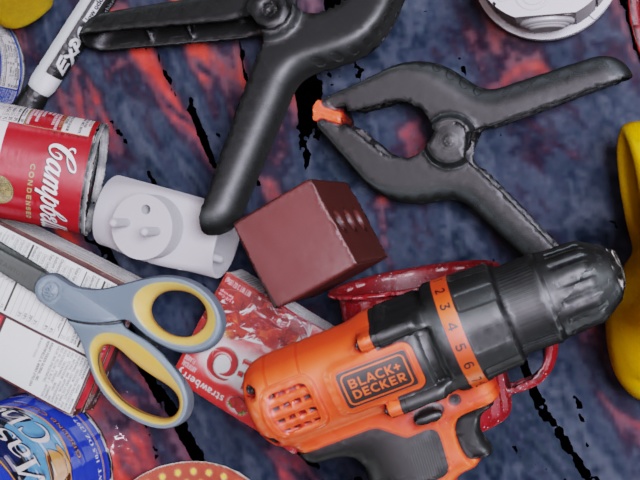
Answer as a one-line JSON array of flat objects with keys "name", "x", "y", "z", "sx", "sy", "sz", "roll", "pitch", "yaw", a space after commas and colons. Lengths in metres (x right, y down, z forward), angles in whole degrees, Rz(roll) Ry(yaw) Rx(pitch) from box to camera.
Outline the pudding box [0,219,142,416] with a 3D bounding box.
[{"name": "pudding box", "x": -0.174, "y": 0.043, "z": 0.657, "sx": 0.113, "sy": 0.039, "sz": 0.090, "roll": 26, "pitch": 96, "yaw": 10}]

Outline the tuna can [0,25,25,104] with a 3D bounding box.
[{"name": "tuna can", "x": -0.231, "y": -0.108, "z": 0.668, "sx": 0.086, "sy": 0.033, "sz": 0.086, "roll": 1, "pitch": 92, "yaw": 15}]

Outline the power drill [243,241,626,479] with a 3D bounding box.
[{"name": "power drill", "x": 0.078, "y": 0.107, "z": 0.506, "sx": 0.184, "sy": 0.057, "sz": 0.187, "roll": -22, "pitch": 99, "yaw": 12}]

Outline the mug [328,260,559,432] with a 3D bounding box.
[{"name": "mug", "x": 0.068, "y": 0.058, "z": 0.568, "sx": 0.117, "sy": 0.093, "sz": 0.081, "roll": -9, "pitch": 94, "yaw": 16}]

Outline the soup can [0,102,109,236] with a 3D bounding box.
[{"name": "soup can", "x": -0.180, "y": -0.045, "z": 0.624, "sx": 0.102, "sy": 0.068, "sz": 0.068, "roll": 11, "pitch": 95, "yaw": -6}]

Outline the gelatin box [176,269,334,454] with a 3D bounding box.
[{"name": "gelatin box", "x": -0.032, "y": 0.070, "z": 0.624, "sx": 0.089, "sy": 0.030, "sz": 0.073, "roll": 31, "pitch": 100, "yaw": 12}]

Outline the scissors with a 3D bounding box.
[{"name": "scissors", "x": -0.136, "y": 0.021, "z": 0.620, "sx": 0.096, "sy": 0.016, "sz": 0.202, "roll": -44, "pitch": 84, "yaw": 7}]

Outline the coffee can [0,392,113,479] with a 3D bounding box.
[{"name": "coffee can", "x": -0.195, "y": 0.149, "z": 0.613, "sx": 0.103, "sy": 0.140, "sz": 0.103, "roll": 1, "pitch": 92, "yaw": 14}]

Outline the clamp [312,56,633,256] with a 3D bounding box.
[{"name": "clamp", "x": 0.078, "y": -0.043, "z": 0.587, "sx": 0.172, "sy": 0.039, "sz": 0.120, "roll": 6, "pitch": 88, "yaw": 20}]

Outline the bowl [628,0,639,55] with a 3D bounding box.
[{"name": "bowl", "x": 0.239, "y": -0.130, "z": 0.534, "sx": 0.162, "sy": 0.055, "sz": 0.162, "roll": 0, "pitch": 92, "yaw": 14}]

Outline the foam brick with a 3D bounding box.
[{"name": "foam brick", "x": -0.004, "y": 0.001, "z": 0.590, "sx": 0.051, "sy": 0.078, "sz": 0.053, "roll": -29, "pitch": 85, "yaw": 15}]

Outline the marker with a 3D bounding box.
[{"name": "marker", "x": -0.156, "y": -0.118, "z": 0.655, "sx": 0.020, "sy": 0.020, "sz": 0.121, "roll": 39, "pitch": 101, "yaw": 10}]

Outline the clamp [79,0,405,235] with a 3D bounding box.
[{"name": "clamp", "x": -0.032, "y": -0.126, "z": 0.605, "sx": 0.210, "sy": 0.036, "sz": 0.165, "roll": -43, "pitch": 67, "yaw": 3}]
